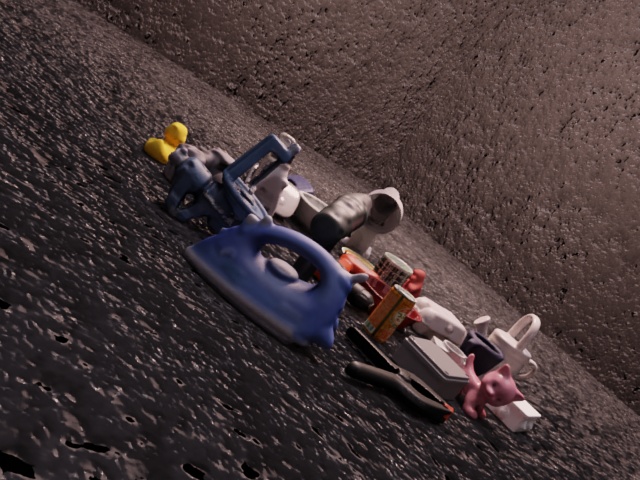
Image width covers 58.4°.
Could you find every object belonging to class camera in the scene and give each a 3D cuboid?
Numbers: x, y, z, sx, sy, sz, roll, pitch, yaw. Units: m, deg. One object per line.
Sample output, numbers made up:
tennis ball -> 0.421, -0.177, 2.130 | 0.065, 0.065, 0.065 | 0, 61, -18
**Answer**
camera -> -0.214, -0.124, 1.147 | 0.144, 0.100, 0.136 | 22, 18, -49

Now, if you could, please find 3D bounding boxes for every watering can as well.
watering can -> 0.426, 0.245, 1.310 | 0.173, 0.194, 0.100 | 32, 13, -21

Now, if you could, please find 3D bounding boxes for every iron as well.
iron -> -0.061, 0.041, 0.842 | 0.258, 0.141, 0.119 | 36, 12, -2

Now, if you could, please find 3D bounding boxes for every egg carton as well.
egg carton -> 0.277, 0.199, 1.367 | 0.151, 0.069, 0.107 | 31, 13, -25

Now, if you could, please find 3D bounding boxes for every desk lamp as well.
desk lamp -> 0.154, -0.057, 1.653 | 0.118, 0.213, 0.203 | 36, 12, 0

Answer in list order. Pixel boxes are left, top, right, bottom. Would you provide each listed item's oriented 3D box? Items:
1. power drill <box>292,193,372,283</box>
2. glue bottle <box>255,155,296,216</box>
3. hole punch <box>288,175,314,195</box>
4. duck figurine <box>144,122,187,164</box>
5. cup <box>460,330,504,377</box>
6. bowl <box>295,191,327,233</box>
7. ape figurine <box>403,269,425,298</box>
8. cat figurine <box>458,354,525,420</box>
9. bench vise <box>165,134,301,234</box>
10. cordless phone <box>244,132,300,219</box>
power drill -> 0.009, 0.004, 1.025 | 0.075, 0.208, 0.230 | 37, 12, 6
glue bottle -> -0.105, -0.121, 1.264 | 0.078, 0.173, 0.037 | 35, 12, -5
hole punch -> -0.085, -0.141, 1.601 | 0.101, 0.091, 0.108 | 24, 17, -45
duck figurine -> -0.319, -0.211, 1.219 | 0.077, 0.086, 0.105 | 37, 12, 3
cup -> 0.327, 0.255, 1.232 | 0.118, 0.095, 0.091 | 23, 18, -48
bowl -> -0.007, -0.055, 1.530 | 0.168, 0.074, 0.167 | 35, 12, -8
ape figurine -> 0.248, 0.118, 1.544 | 0.076, 0.092, 0.078 | 36, 12, -2
cat figurine -> 0.309, 0.270, 1.069 | 0.067, 0.117, 0.127 | 23, 18, -48
bench vise -> -0.145, -0.102, 0.968 | 0.208, 0.219, 0.121 | 29, 14, -31
cordless phone -> -0.094, -0.158, 1.410 | 0.148, 0.185, 0.094 | 32, 12, -20
